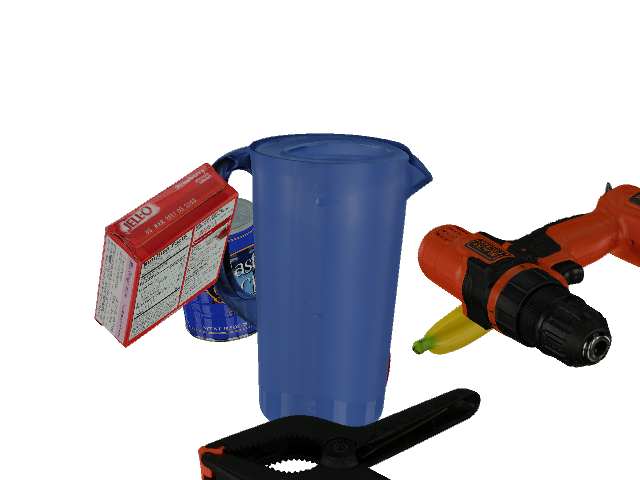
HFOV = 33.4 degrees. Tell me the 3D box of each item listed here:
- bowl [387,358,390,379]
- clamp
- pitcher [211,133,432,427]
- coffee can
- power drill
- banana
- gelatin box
[{"bbox_3d":[-0.009,0.125,1.080,0.162,0.162,0.055,0,-16,42],"label":"bowl"},{"bbox_3d":[0.021,0.154,0.757,0.210,0.036,0.164,3,29,11],"label":"clamp"},{"bbox_3d":[-0.006,0.033,0.895,0.144,0.243,0.149,-8,18,-33],"label":"pitcher"},{"bbox_3d":[-0.117,0.032,1.248,0.103,0.140,0.103,-4,26,2],"label":"coffee can"},{"bbox_3d":[0.189,0.019,0.760,0.187,0.057,0.185,-14,28,-25],"label":"power drill"},{"bbox_3d":[0.174,0.056,1.012,0.198,0.037,0.069,-35,-2,0],"label":"banana"},{"bbox_3d":[-0.086,0.008,0.584,0.073,0.030,0.089,-38,-20,-34],"label":"gelatin box"}]
